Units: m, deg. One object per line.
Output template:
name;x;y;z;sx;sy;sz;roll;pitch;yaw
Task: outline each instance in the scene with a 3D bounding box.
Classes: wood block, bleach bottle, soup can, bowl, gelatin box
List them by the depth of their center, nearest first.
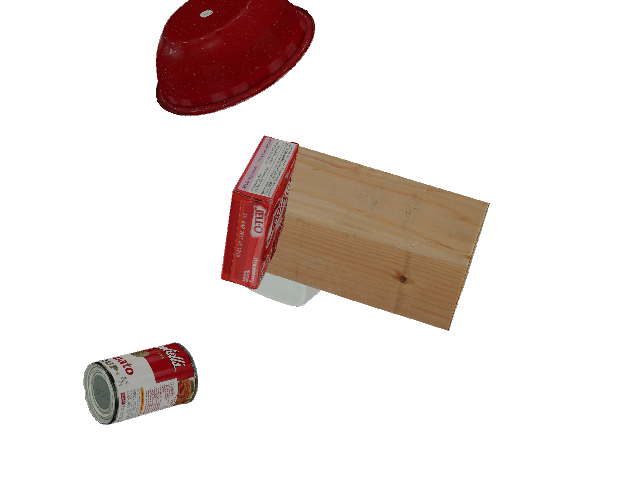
gelatin box;-0.041;-0.021;0.744;0.030;0.073;0.089;14;32;3
bowl;-0.089;-0.184;0.962;0.162;0.162;0.055;0;-44;34
wood block;0.036;-0.006;0.970;0.206;0.091;0.090;18;46;9
soup can;-0.191;0.151;1.132;0.102;0.068;0.069;-10;7;-40
bleach bottle;0.013;-0.011;1.308;0.103;0.068;0.250;20;37;28
